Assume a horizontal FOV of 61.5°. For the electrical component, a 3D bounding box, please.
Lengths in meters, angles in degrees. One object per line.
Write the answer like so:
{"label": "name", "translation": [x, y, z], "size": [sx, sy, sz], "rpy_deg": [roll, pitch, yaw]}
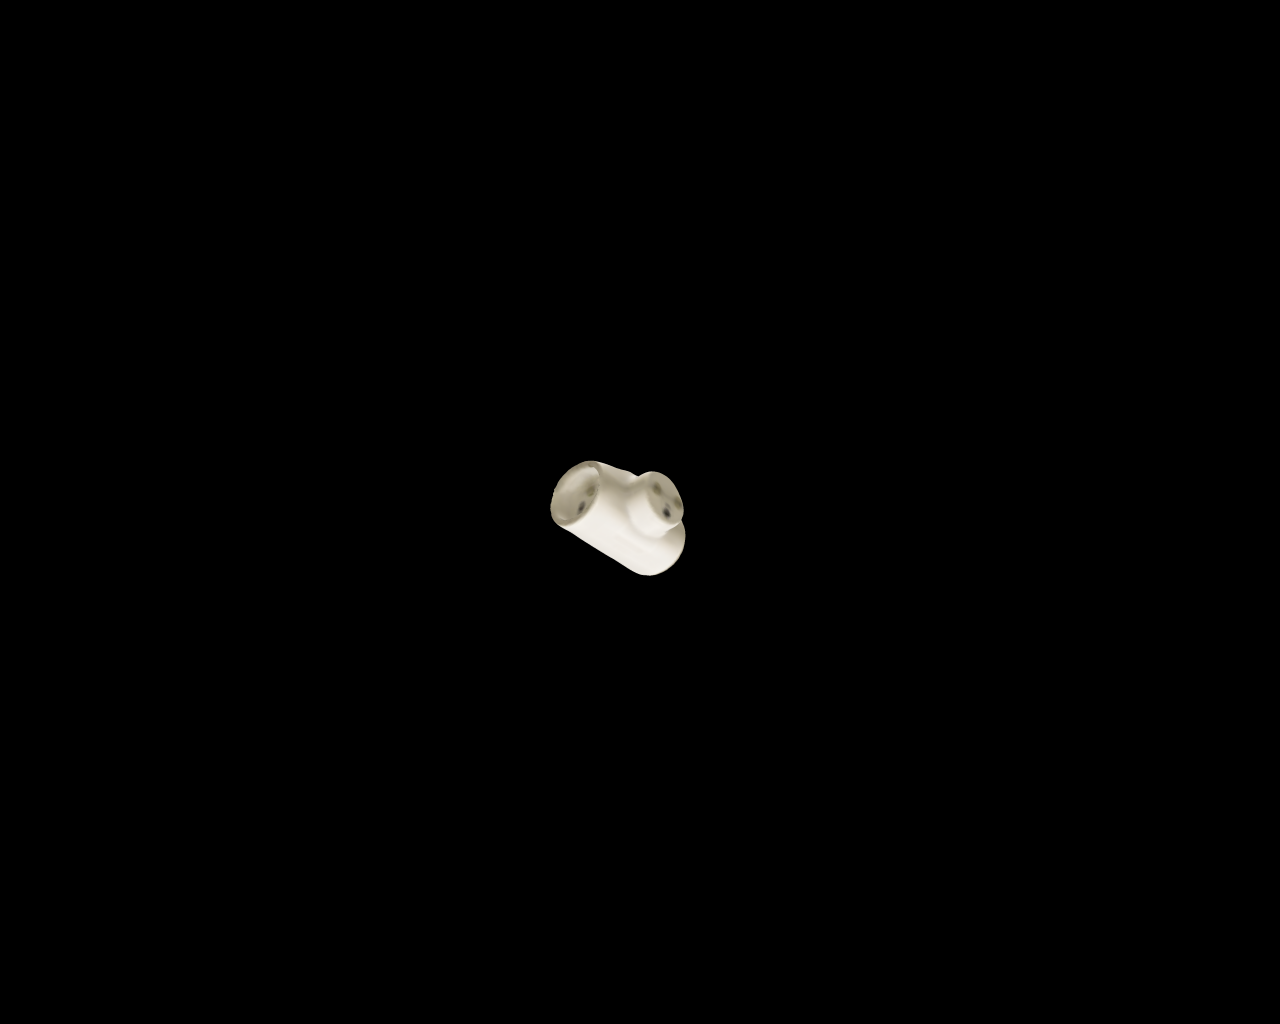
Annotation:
{"label": "electrical component", "translation": [0.001, -0.003, 0.650], "size": [0.079, 0.043, 0.077], "rpy_deg": [-27, -44, 33]}
